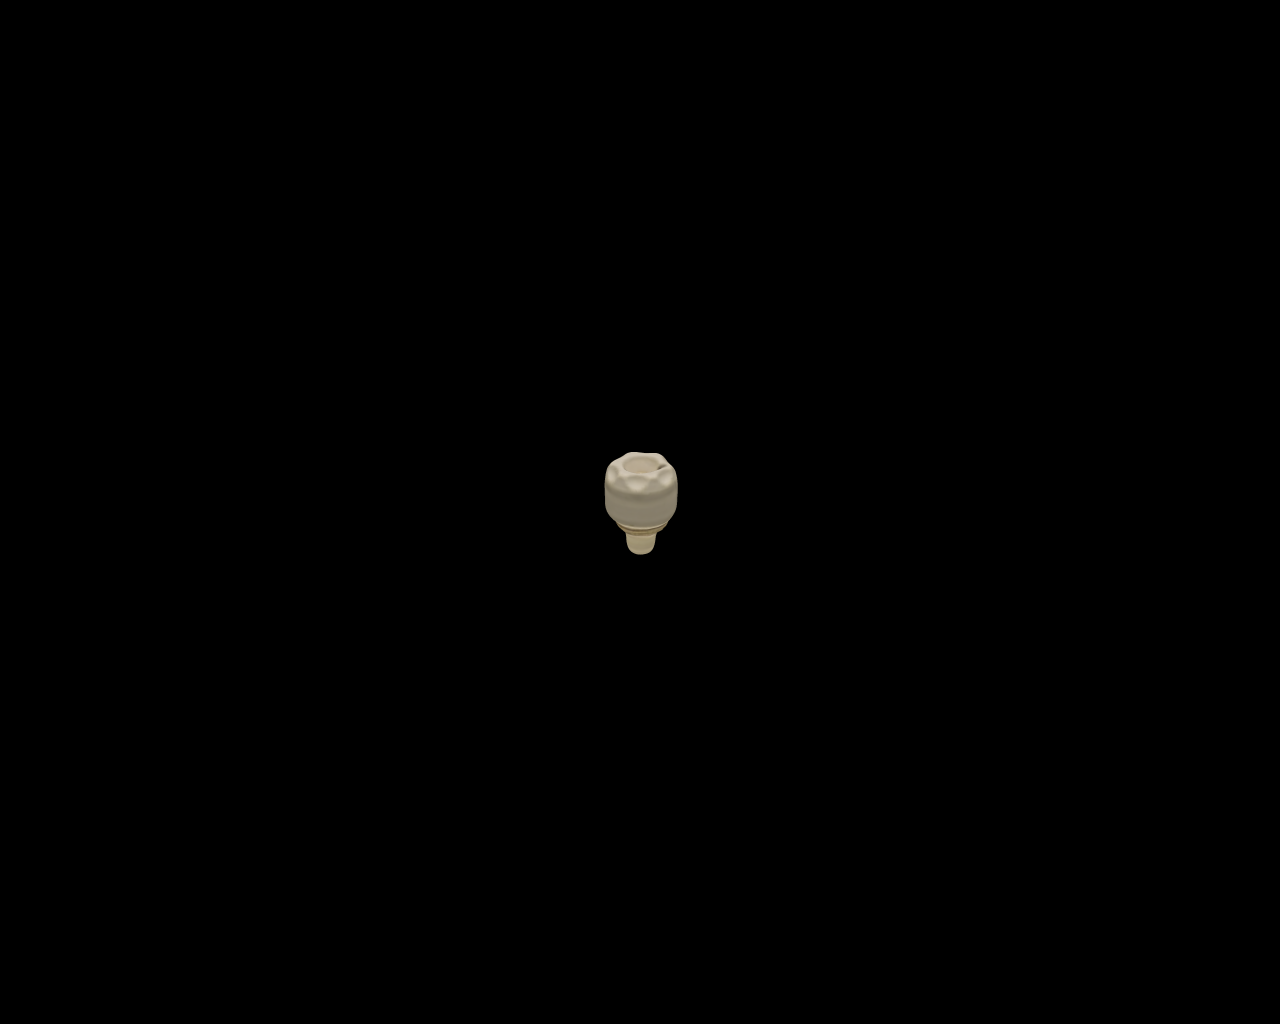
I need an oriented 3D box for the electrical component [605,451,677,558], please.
[{"bbox_3d":[0.001,-0.003,0.650,0.043,0.062,0.043,0,29,0],"label":"electrical component"}]
